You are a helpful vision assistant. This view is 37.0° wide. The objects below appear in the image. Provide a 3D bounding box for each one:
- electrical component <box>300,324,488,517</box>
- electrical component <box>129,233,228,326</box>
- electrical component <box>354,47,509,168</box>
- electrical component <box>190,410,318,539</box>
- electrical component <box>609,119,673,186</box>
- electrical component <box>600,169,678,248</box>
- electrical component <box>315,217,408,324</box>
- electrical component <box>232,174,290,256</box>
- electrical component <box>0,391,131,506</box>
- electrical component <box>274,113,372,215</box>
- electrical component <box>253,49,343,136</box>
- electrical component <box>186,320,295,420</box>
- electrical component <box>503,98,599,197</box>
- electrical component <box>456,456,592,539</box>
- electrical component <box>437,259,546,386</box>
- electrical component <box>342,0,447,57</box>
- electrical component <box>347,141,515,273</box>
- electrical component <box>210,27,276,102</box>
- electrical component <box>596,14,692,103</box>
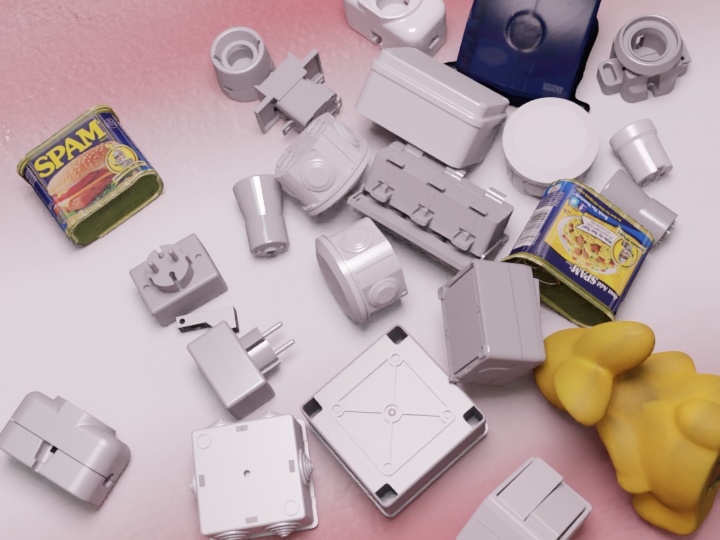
[{"bbox_3d":[0.027,0.119,0.855,0.109,0.056,0.108,-40,71,-9],"label":"electrical component"},{"bbox_3d":[-0.158,0.002,0.908,0.066,0.076,0.047,-31,69,-5],"label":"electrical component"},{"bbox_3d":[0.063,-0.142,0.927,0.113,0.078,0.057,32,114,16],"label":"electrical component"},{"bbox_3d":[-0.085,0.165,0.854,0.100,0.048,0.099,-10,70,4],"label":"electrical component"},{"bbox_3d":[0.242,-0.100,0.921,0.040,0.040,0.046,-24,74,-3],"label":"electrical component"},{"bbox_3d":[0.232,-0.049,0.903,0.065,0.044,0.044,37,78,12],"label":"electrical component"},{"bbox_3d":[0.000,0.000,0.890,0.051,0.080,0.080,-28,69,-10],"label":"electrical component"},{"bbox_3d":[-0.084,-0.045,0.936,0.044,0.044,0.065,-13,74,1],"label":"electrical component"},{"bbox_3d":[-0.239,0.142,0.877,0.095,0.053,0.059,27,75,15],"label":"electrical component"},{"bbox_3d":[-0.032,-0.091,0.921,0.051,0.080,0.080,41,76,-19],"label":"electrical component"},{"bbox_3d":[-0.055,-0.154,0.973,0.064,0.042,0.081,39,79,15],"label":"electrical component"},{"bbox_3d":[-0.091,0.072,0.890,0.077,0.047,0.065,-34,70,-7],"label":"electrical component"},{"bbox_3d":[0.163,-0.103,0.924,0.080,0.051,0.080,-2,70,6],"label":"electrical component"},{"bbox_3d":[0.128,0.184,0.802,0.062,0.096,0.061,40,122,18],"label":"electrical component"},{"bbox_3d":[0.104,0.036,0.836,0.061,0.061,0.096,6,63,-23],"label":"electrical component"},{"bbox_3d":[0.031,-0.238,0.984,0.095,0.059,0.053,38,78,17],"label":"electrical component"},{"bbox_3d":[0.063,-0.053,0.904,0.121,0.063,0.079,32,36,16],"label":"electrical component"},{"bbox_3d":[-0.108,-0.190,0.988,0.055,0.047,0.055,-2,70,6],"label":"electrical component"},{"bbox_3d":[0.250,-0.187,0.942,0.078,0.057,0.058,-15,69,1],"label":"electrical component"}]
